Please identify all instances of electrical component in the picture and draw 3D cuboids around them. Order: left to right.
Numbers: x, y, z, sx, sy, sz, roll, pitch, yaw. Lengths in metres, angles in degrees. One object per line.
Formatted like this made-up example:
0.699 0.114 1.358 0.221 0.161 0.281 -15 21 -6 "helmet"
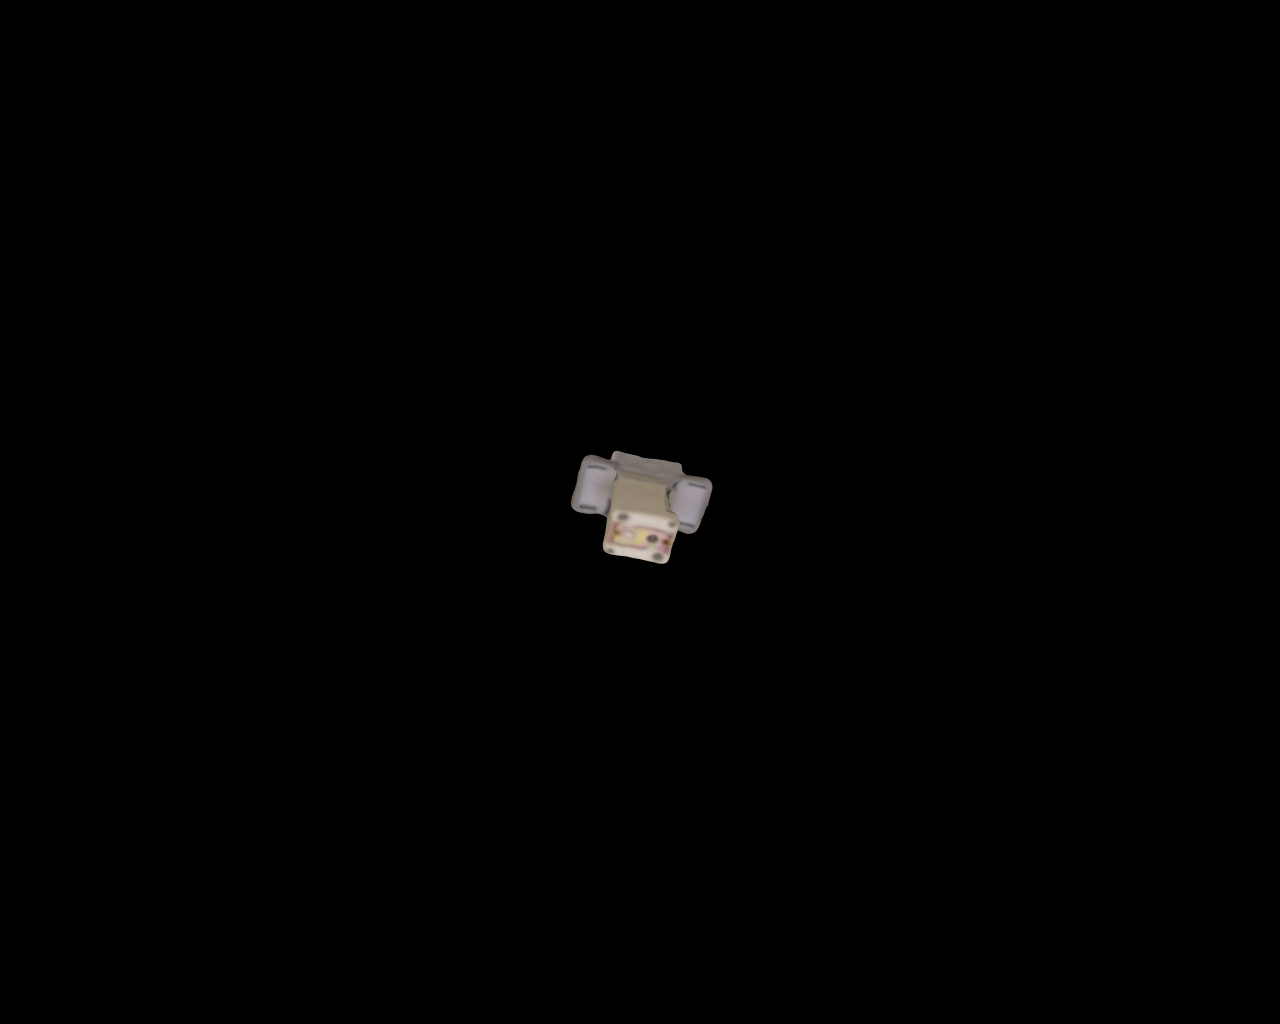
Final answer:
0.001 -0.003 0.650 0.081 0.042 0.064 10 37 -8 "electrical component"
